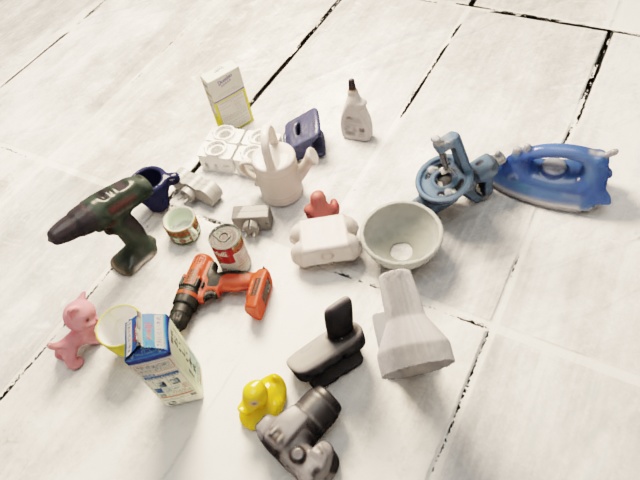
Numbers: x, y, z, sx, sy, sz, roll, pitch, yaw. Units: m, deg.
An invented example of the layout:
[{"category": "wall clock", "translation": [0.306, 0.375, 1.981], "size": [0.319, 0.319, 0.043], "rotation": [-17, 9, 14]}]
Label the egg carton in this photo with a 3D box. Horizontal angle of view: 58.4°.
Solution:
[{"category": "egg carton", "translation": [0.011, 0.004, 1.199], "size": [0.150, 0.069, 0.107], "rotation": [-10, 52, 2]}]

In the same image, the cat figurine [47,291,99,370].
[{"category": "cat figurine", "translation": [-0.478, 0.171, 1.118], "size": [0.067, 0.118, 0.128], "rotation": [22, 60, 24]}]

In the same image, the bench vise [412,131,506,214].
[{"category": "bench vise", "translation": [0.282, -0.159, 1.187], "size": [0.208, 0.220, 0.121], "rotation": [-37, 56, -18]}]

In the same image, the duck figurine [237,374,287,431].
[{"category": "duck figurine", "translation": [-0.106, 0.273, 1.003], "size": [0.077, 0.086, 0.105], "rotation": [27, 62, 26]}]

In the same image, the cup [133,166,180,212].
[{"category": "cup", "translation": [-0.373, -0.114, 1.332], "size": [0.118, 0.095, 0.091], "rotation": [-15, 52, -3]}]

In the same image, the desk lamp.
[{"category": "desk lamp", "translation": [0.144, 0.159, 0.970], "size": [0.118, 0.214, 0.203], "rotation": [-12, 52, 0]}]

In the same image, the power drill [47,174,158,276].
[{"category": "power drill", "translation": [-0.431, -0.021, 1.199], "size": [0.075, 0.209, 0.230], "rotation": [27, 61, 26]}]

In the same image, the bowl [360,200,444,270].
[{"category": "bowl", "translation": [0.168, 0.003, 1.173], "size": [0.167, 0.075, 0.167], "rotation": [-4, 53, 6]}]

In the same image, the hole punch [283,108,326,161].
[{"category": "hole punch", "translation": [-0.041, -0.255, 1.391], "size": [0.101, 0.091, 0.108], "rotation": [-9, 52, 2]}]

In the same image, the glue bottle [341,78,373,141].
[{"category": "glue bottle", "translation": [0.083, -0.312, 1.363], "size": [0.078, 0.173, 0.037], "rotation": [14, 56, 18]}]

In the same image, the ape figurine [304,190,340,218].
[{"category": "ape figurine", "translation": [0.002, -0.072, 1.245], "size": [0.077, 0.092, 0.076], "rotation": [0, 53, 9]}]

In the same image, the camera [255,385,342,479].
[{"category": "camera", "translation": [-0.018, 0.316, 0.948], "size": [0.142, 0.101, 0.137], "rotation": [34, 65, 29]}]

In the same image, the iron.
[{"category": "iron", "translation": [0.483, -0.153, 1.200], "size": [0.257, 0.142, 0.119], "rotation": [10, 55, 16]}]

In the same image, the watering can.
[{"category": "watering can", "translation": [-0.093, -0.175, 1.272], "size": [0.173, 0.194, 0.100], "rotation": [-18, 52, -5]}]

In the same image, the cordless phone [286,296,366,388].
[{"category": "cordless phone", "translation": [0.005, 0.171, 1.001], "size": [0.148, 0.185, 0.094], "rotation": [-34, 55, -17]}]
